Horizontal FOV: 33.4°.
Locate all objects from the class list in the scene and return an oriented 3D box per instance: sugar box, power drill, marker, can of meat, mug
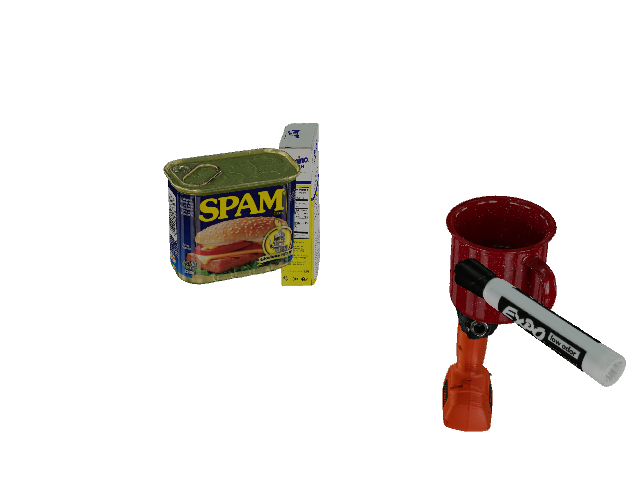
[{"bbox_3d":[-0.025,-0.043,1.269,0.048,0.176,0.093,-1,23,5],"label":"sugar box"},{"bbox_3d":[0.167,0.111,1.160,0.057,0.188,0.184,6,25,7],"label":"power drill"},{"bbox_3d":[0.120,0.043,0.604,0.020,0.020,0.121,0,27,-41],"label":"marker"},{"bbox_3d":[-0.069,-0.019,0.832,0.102,0.084,0.057,-9,31,-21],"label":"can of meat"},{"bbox_3d":[0.161,0.024,0.919,0.093,0.081,0.117,-20,36,-26],"label":"mug"}]
